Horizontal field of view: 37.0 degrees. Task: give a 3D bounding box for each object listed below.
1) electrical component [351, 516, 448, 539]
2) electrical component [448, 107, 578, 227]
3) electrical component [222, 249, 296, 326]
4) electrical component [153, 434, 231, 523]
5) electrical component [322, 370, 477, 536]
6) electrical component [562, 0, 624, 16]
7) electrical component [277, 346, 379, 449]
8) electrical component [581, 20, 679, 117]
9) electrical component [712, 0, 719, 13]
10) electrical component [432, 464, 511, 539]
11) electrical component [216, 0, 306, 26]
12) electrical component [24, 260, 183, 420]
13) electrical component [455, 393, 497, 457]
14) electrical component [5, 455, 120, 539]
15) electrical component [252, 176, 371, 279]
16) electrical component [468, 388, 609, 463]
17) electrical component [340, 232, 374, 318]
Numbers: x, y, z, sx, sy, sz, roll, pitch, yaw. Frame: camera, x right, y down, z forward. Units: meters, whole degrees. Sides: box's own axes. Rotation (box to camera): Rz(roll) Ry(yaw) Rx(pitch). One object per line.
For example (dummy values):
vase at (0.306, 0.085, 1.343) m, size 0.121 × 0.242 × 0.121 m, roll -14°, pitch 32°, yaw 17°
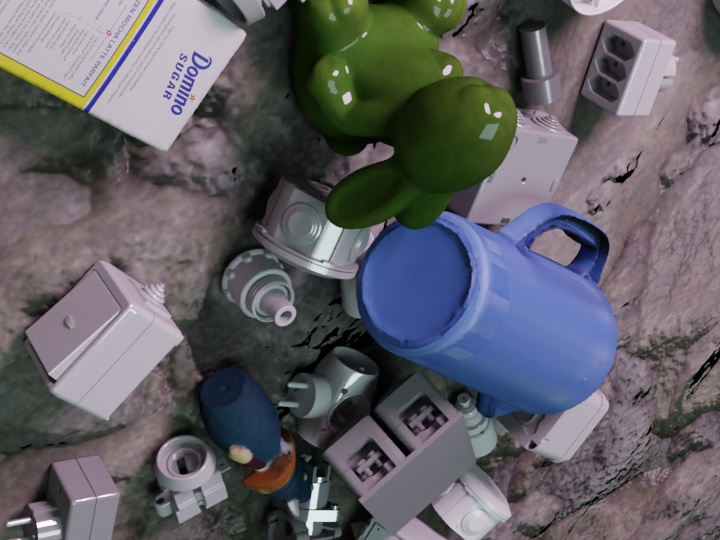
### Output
electrical component at (0.035, 0.270, 1.039) m, size 0.061 × 0.096 × 0.061 m, roll -60°, pitch 168°, yaw 15°
electrical component at (0.117, -0.082, 0.860) m, size 0.100 × 0.048 × 0.099 m, roll 2°, pitch 120°, yaw -38°
electrical component at (-0.069, 0.017, 0.785) m, size 0.048 × 0.062 × 0.048 m, roll -20°, pitch 131°, yaw -25°
electrical component at (-0.136, 0.163, 0.856) m, size 0.066 × 0.048 × 0.055 m, roll -26°, pitch 141°, yaw -19°
electrical component at (0.037, 0.160, 0.932) m, size 0.105 × 0.060 × 0.186 m, roll -40°, pitch 158°, yaw -7°
electrical component at (0.176, -0.235, 0.779) m, size 0.099 × 0.064 × 0.099 m, roll -20°, pitch 131°, yaw -24°
electrical component at (-0.033, 0.105, 0.890) m, size 0.079 × 0.044 × 0.077 m, roll 10°, pitch 114°, yaw -41°
electrical component at (0.233, -0.165, 0.886) m, size 0.077 × 0.047 × 0.065 m, roll -6°, pitch 124°, yaw -34°
electrical component at (0.356, -0.253, 0.904) m, size 0.108 × 0.060 × 0.108 m, roll -20°, pitch 131°, yaw -25°
electrical component at (0.107, 0.225, 1.060) m, size 0.051 × 0.080 × 0.080 m, roll -44°, pitch 137°, yaw 6°
electrical component at (-0.065, -0.184, 0.642) m, size 0.057 × 0.058 × 0.078 m, roll -46°, pitch 137°, yaw -4°
electrical component at (-0.172, 0.041, 0.725) m, size 0.096 × 0.062 × 0.061 m, roll -47°, pitch 137°, yaw 2°
electrical component at (0.106, 0.146, 1.028) m, size 0.040 × 0.040 × 0.078 m, roll -33°, pitch 135°, yaw -13°
electrical component at (-0.229, 0.190, 0.804) m, size 0.076 × 0.047 × 0.083 m, roll -4°, pitch 123°, yaw -35°
electrical component at (-0.032, -0.030, 0.766) m, size 0.080 × 0.080 × 0.051 m, roll 14°, pitch 107°, yaw -42°
electrical component at (0.164, 0.115, 0.996) m, size 0.057 × 0.113 × 0.078 m, roll 26°, pitch 104°, yaw -42°
electrical component at (0.000, 0.000, 0.840) m, size 0.044 × 0.044 × 0.065 m, roll -30°, pitch 130°, yaw -16°
